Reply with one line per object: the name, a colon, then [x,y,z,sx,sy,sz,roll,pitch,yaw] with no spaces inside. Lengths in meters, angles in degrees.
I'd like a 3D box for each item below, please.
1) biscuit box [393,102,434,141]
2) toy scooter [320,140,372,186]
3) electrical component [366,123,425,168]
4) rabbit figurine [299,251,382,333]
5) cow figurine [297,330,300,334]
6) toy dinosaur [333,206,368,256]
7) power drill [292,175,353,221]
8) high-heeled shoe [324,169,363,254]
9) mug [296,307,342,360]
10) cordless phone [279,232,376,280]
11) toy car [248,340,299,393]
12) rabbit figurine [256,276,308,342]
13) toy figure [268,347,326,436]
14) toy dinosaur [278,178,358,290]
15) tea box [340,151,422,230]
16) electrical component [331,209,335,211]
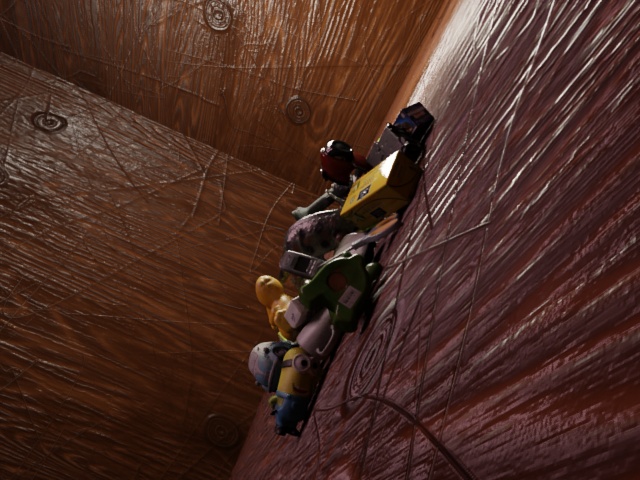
biscuit box: [0.197,-0.238,1.295,0.063,0.059,0.202,-30,-17,-28]
toy scooter: [0.075,-0.160,1.310,0.075,0.184,0.135,-95,24,-51]
electrical component: [0.162,-0.178,1.199,0.134,0.058,0.115,-65,32,27]
rabbit figurine: [0.042,0.096,1.016,0.159,0.121,0.170,-63,-14,-20]
cow figurine: [-0.037,0.284,1.247,0.127,0.085,0.195,105,-170,-59]
toy dinosaur: [0.089,-0.037,1.566,0.198,0.105,0.471,122,168,-53]
power drill: [0.019,-0.118,1.556,0.207,0.086,0.232,-43,3,13]
high-heeled shoe: [0.039,-0.084,1.404,0.086,0.145,0.248,133,145,-85]
mug: [0.011,0.195,1.153,0.107,0.081,0.110,-58,13,2]
cordless phone: [0.017,0.038,1.158,0.088,0.184,0.146,75,-145,-64]
toy car: [-0.121,0.295,1.324,0.161,0.103,0.109,-40,-34,-71]
rabbit figurine: [-0.087,0.158,1.320,0.122,0.173,0.162,-43,-18,-18]
toy figure: [-0.057,0.318,1.143,0.082,0.089,0.180,26,-105,-49]
toy dinosaur: [-0.006,-0.003,1.302,0.405,0.192,0.131,-27,8,22]
tea box: [0.124,-0.099,1.114,0.169,0.068,0.098,-33,28,52]
electrical component: [0.037,-0.033,1.485,0.078,0.045,0.102,106,177,-54]
